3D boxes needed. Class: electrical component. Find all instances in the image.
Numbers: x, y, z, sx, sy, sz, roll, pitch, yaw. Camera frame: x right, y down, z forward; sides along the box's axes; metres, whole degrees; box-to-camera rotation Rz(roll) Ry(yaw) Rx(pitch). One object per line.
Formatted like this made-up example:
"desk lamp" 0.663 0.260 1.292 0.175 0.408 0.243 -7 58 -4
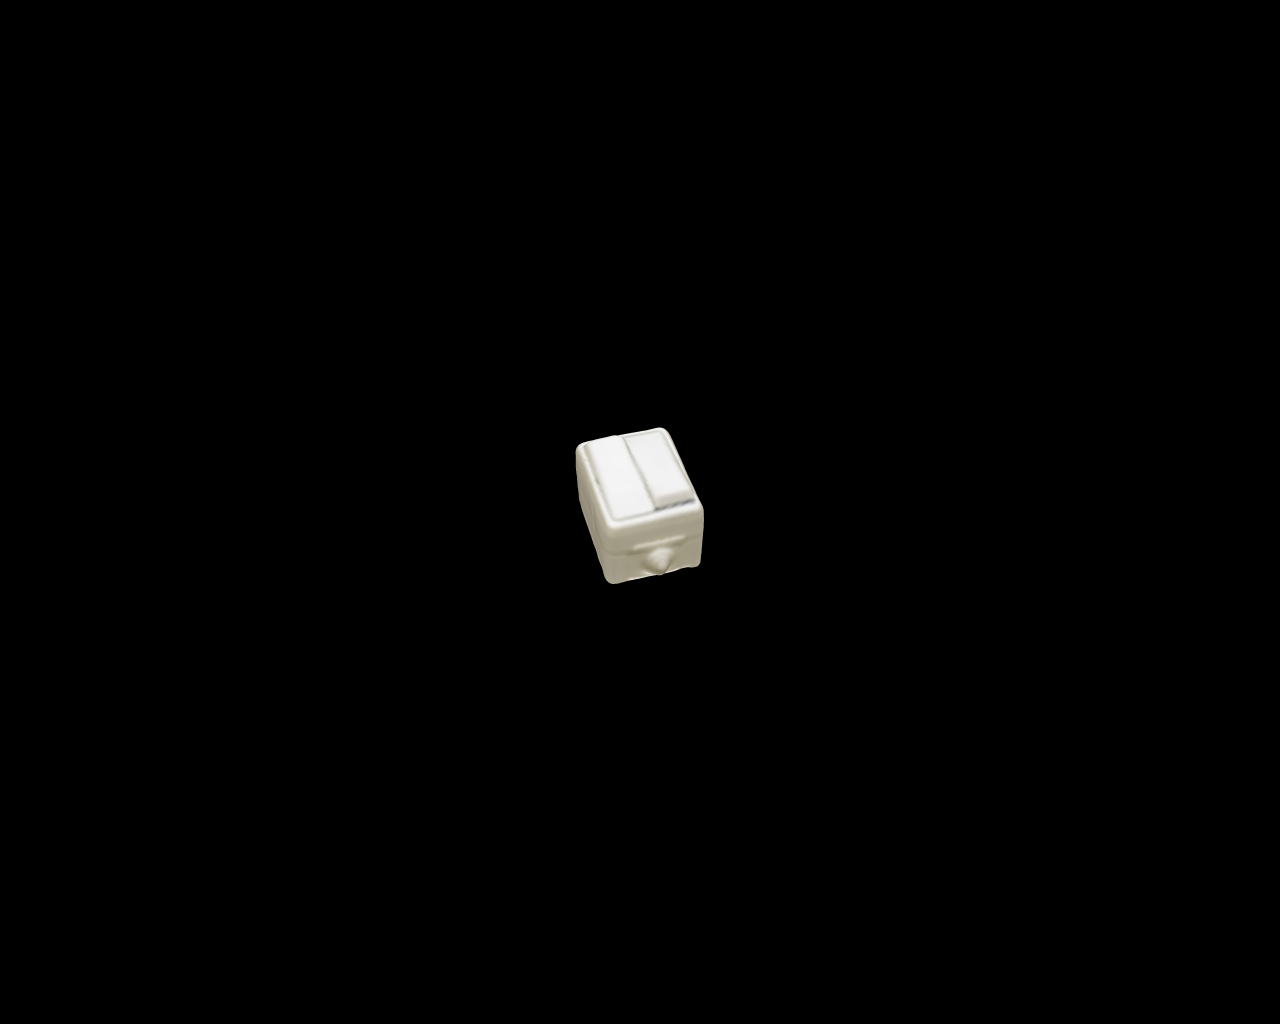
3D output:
"electrical component" 0.001 -0.003 0.650 0.062 0.061 0.096 -11 47 -11
